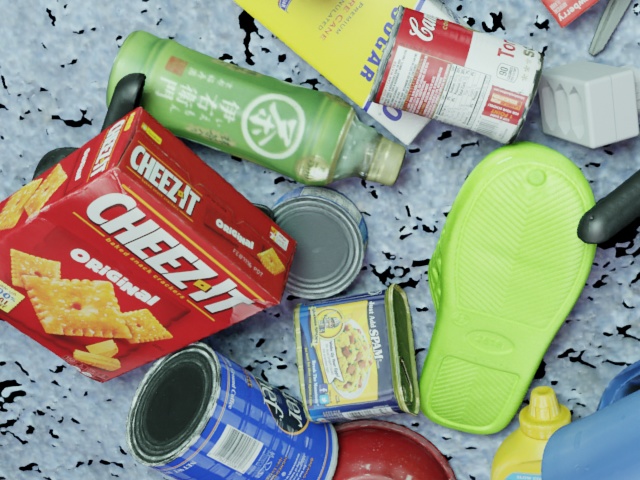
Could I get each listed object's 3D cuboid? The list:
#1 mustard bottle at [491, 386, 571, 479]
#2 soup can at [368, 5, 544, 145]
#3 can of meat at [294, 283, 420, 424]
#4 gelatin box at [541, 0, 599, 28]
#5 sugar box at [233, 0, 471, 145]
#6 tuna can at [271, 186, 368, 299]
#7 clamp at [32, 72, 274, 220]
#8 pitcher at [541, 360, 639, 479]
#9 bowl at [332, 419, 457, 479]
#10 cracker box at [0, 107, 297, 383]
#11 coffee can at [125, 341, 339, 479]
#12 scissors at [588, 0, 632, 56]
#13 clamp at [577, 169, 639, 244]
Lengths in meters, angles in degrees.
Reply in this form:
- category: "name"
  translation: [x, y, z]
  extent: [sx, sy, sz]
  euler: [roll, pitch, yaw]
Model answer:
- category: "mustard bottle"
  translation: [0.190, 0.208, 0.875]
  extent: [0.096, 0.058, 0.191]
  euler: [-3, 111, 16]
- category: "soup can"
  translation: [0.091, -0.110, 0.720]
  extent: [0.102, 0.068, 0.068]
  euler: [18, 113, -1]
- category: "can of meat"
  translation: [0.029, 0.092, 0.844]
  extent: [0.084, 0.057, 0.102]
  euler: [-10, 72, 17]
- category: "gelatin box"
  translation: [0.180, -0.201, 0.725]
  extent: [0.089, 0.030, 0.073]
  euler: [-36, 94, 28]
- category: "sugar box"
  translation: [0.028, -0.160, 0.770]
  extent: [0.176, 0.048, 0.093]
  euler: [39, 112, -5]
- category: "tuna can"
  translation: [-0.006, 0.001, 0.844]
  extent: [0.086, 0.033, 0.086]
  euler: [3, 111, 9]
- category: "clamp"
  translation: [-0.148, -0.036, 0.827]
  extent: [0.210, 0.036, 0.164]
  euler: [-21, 128, 40]
- category: "pitcher"
  translation: [0.281, 0.134, 0.740]
  extent: [0.243, 0.144, 0.149]
  euler: [-43, 69, 40]
- category: "bowl"
  translation: [0.042, 0.234, 0.887]
  extent: [0.162, 0.055, 0.162]
  euler: [0, 92, 1]
- category: "cracker box"
  translation: [-0.152, 0.016, 0.801]
  extent: [0.214, 0.072, 0.164]
  euler: [-26, 127, 36]
- category: "coffee can"
  translation: [-0.068, 0.156, 0.849]
  extent: [0.103, 0.103, 0.140]
  euler: [-38, 129, 21]
- category: "scissors"
  translation: [0.252, -0.217, 0.723]
  extent: [0.096, 0.016, 0.202]
  euler: [10, 113, 6]
- category: "clamp"
  translation: [0.256, -0.041, 0.756]
  extent: [0.171, 0.039, 0.120]
  euler: [-51, 138, -4]
